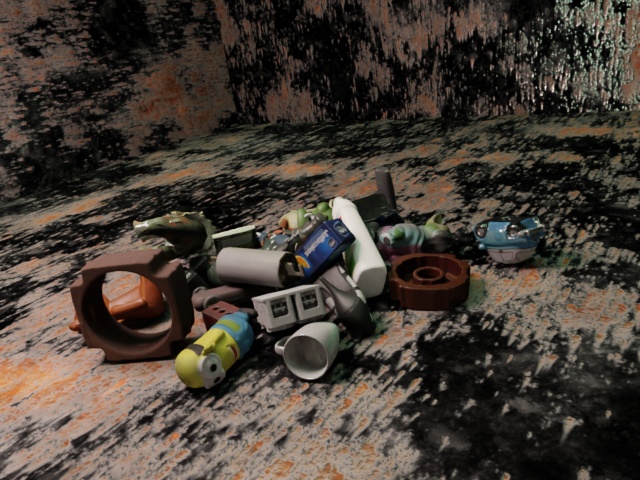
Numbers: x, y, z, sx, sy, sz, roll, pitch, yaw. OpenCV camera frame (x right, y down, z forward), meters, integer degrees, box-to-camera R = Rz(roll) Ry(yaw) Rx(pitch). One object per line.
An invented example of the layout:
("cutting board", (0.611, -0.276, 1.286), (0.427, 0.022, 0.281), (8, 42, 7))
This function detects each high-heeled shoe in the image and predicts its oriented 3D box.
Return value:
("high-heeled shoe", (0.054, 0.121, 1.096), (0.086, 0.145, 0.248), (-46, -4, 2))

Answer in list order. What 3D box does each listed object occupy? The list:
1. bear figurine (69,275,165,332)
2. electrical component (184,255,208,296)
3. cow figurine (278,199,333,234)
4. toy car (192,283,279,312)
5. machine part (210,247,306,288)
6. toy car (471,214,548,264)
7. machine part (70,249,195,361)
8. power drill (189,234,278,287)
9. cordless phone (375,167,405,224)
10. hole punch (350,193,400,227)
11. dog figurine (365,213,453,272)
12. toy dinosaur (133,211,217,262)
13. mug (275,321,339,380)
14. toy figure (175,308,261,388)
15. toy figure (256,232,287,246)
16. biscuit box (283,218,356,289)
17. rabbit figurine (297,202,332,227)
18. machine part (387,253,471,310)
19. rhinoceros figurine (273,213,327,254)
("bear figurine", (-0.443, 0.130, 1.167), (0.196, 0.132, 0.120), (-9, -7, -13))
("electrical component", (-0.297, 0.093, 1.237), (0.075, 0.047, 0.119), (16, 59, 49))
("cow figurine", (-0.014, -0.055, 1.530), (0.195, 0.085, 0.127), (-5, 27, 11))
("toy car", (-0.181, 0.118, 1.177), (0.202, 0.053, 0.089), (-11, 12, -31))
("machine part", (-0.135, 0.058, 1.141), (0.243, 0.079, 0.079), (3, 24, 30))
("toy car", (0.420, 0.000, 1.180), (0.109, 0.102, 0.162), (-16, 11, -26))
("machine part", (-0.354, 0.123, 1.030), (0.201, 0.201, 0.087), (-7, 19, 7))
("power drill", (-0.211, 0.048, 1.339), (0.207, 0.085, 0.232), (-12, 13, -21))
("cordless phone", (0.149, -0.112, 1.467), (0.089, 0.184, 0.147), (-28, 28, -33))
("hole punch", (0.129, -0.046, 1.361), (0.142, 0.092, 0.116), (-13, 31, 2))
("dog figurine", (0.203, 0.000, 1.274), (0.219, 0.108, 0.192), (-19, 20, -36))
("toy dinosaur", (-0.336, -0.009, 1.288), (0.192, 0.131, 0.405), (-19, 6, -15))
("mug", (-0.016, 0.183, 0.931), (0.110, 0.080, 0.107), (-5, 9, 24))
("toy figure", (-0.179, 0.192, 0.959), (0.089, 0.082, 0.180), (-17, 20, 37))
("toy figure", (-0.119, 0.008, 1.438), (0.155, 0.064, 0.058), (11, 65, 51))
("biscuit box", (-0.013, 0.038, 1.140), (0.059, 0.063, 0.202), (-20, -22, -53))
("rabbit figurine", (-0.003, -0.004, 1.331), (0.121, 0.158, 0.170), (12, 42, 22))
("machine part", (0.226, 0.084, 1.111), (0.179, 0.056, 0.179), (-7, 22, 3))
("rhinoceros figurine", (-0.055, 0.009, 1.221), (0.190, 0.073, 0.112), (-39, -25, 19))
